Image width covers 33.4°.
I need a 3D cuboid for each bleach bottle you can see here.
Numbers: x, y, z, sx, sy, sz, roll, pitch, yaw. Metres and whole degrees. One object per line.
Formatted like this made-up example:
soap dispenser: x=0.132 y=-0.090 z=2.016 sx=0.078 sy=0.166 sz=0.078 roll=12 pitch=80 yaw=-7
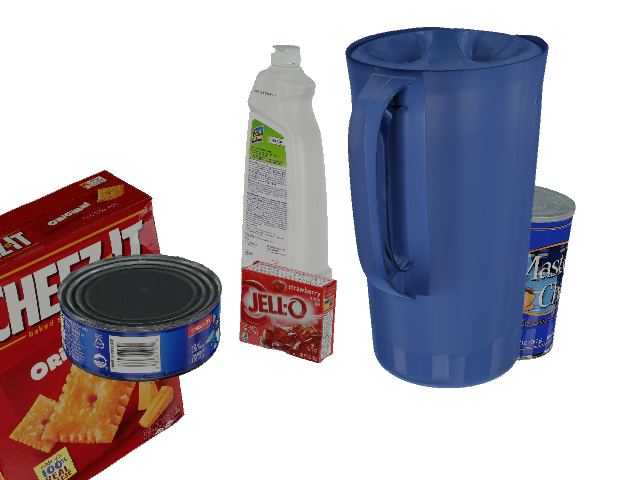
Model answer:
bleach bottle: x=-0.034 y=-0.078 z=1.131 sx=0.103 sy=0.251 sz=0.067 roll=16 pitch=21 yaw=37

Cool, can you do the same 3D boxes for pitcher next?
pitcher: x=0.082 y=-0.020 z=0.742 sx=0.149 sy=0.243 sz=0.145 roll=-7 pitch=22 yaw=-9

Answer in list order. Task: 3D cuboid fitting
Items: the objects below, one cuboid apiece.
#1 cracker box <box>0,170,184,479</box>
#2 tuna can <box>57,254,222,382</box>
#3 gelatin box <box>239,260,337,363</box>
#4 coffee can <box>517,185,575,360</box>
cracker box: x=-0.192 y=0.079 z=0.796 sx=0.072 sy=0.214 sz=0.163 roll=26 pitch=42 yaw=38
tuna can: x=-0.095 y=0.040 z=0.569 sx=0.086 sy=0.034 sz=0.086 roll=2 pitch=24 yaw=-1
gelatin box: x=-0.031 y=0.064 z=0.971 sx=0.089 sy=0.073 sz=0.030 roll=13 pitch=20 yaw=27
coffee can: x=0.175 y=0.026 z=0.994 sx=0.103 sy=0.140 sz=0.103 roll=4 pitch=20 yaw=-2
